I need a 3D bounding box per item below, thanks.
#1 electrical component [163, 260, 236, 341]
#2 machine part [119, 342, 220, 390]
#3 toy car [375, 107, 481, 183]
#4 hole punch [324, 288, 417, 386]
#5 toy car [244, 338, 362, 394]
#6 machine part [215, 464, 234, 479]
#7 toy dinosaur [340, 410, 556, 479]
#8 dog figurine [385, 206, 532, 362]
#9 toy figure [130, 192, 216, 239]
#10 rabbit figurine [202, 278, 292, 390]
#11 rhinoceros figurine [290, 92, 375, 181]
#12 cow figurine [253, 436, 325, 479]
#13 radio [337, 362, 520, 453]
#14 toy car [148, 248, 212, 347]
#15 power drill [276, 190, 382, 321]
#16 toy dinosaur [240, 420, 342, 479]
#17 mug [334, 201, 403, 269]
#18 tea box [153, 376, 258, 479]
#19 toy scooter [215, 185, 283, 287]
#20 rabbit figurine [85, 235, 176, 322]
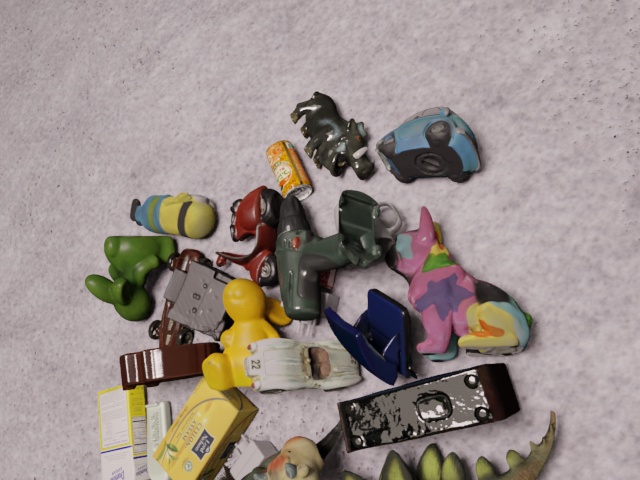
[{"bbox_3d":[-0.207,0.103,0.955,0.134,0.058,0.115,21,85,14],"label":"electrical component"},{"bbox_3d":[-0.254,0.214,0.918,0.179,0.179,0.056,-16,75,22],"label":"machine part"},{"bbox_3d":[0.176,-0.156,0.851,0.162,0.109,0.103,-3,53,37],"label":"toy car"},{"bbox_3d":[0.070,0.145,0.778,0.142,0.092,0.115,24,126,60],"label":"hole punch"},{"bbox_3d":[-0.022,0.187,0.801,0.056,0.201,0.073,-34,56,44],"label":"toy car"},{"bbox_3d":[-0.181,0.437,0.888,0.139,0.084,0.039,-47,35,-1],"label":"machine part"},{"bbox_3d":[0.127,0.388,0.727,0.471,0.105,0.199,-29,63,13],"label":"toy dinosaur"},{"bbox_3d":[0.193,0.059,0.778,0.192,0.108,0.219,-12,69,24],"label":"dog figurine"},{"bbox_3d":[-0.287,-0.046,1.056,0.180,0.082,0.089,-1,92,20],"label":"toy figure"},{"bbox_3d":[-0.107,0.143,0.875,0.122,0.162,0.173,-8,96,26],"label":"rabbit figurine"},{"bbox_3d":[0.026,-0.177,0.943,0.112,0.073,0.190,-32,63,4],"label":"rhinoceros figurine"},{"bbox_3d":[-0.019,0.359,0.704,0.085,0.127,0.195,-25,59,26],"label":"cow figurine"},{"bbox_3d":[0.146,0.230,0.739,0.230,0.131,0.073,-22,70,20],"label":"radio"},{"bbox_3d":[-0.270,0.113,1.023,0.089,0.053,0.202,11,81,25],"label":"toy car"},{"bbox_3d":[-0.002,-0.003,0.830,0.207,0.086,0.232,-26,55,43],"label":"power drill"},{"bbox_3d":[-0.103,0.420,0.782,0.131,0.192,0.404,27,91,27],"label":"toy dinosaur"},{"bbox_3d":[0.073,-0.026,0.872,0.109,0.080,0.107,-38,56,19],"label":"mug"},{"bbox_3d":[-0.196,0.330,0.920,0.098,0.068,0.169,33,92,30],"label":"tea box"},{"bbox_3d":[-0.131,-0.005,0.972,0.135,0.075,0.184,-6,79,26],"label":"toy scooter"},{"bbox_3d":[-0.359,0.077,1.035,0.121,0.159,0.170,0,92,17],"label":"rabbit figurine"}]
